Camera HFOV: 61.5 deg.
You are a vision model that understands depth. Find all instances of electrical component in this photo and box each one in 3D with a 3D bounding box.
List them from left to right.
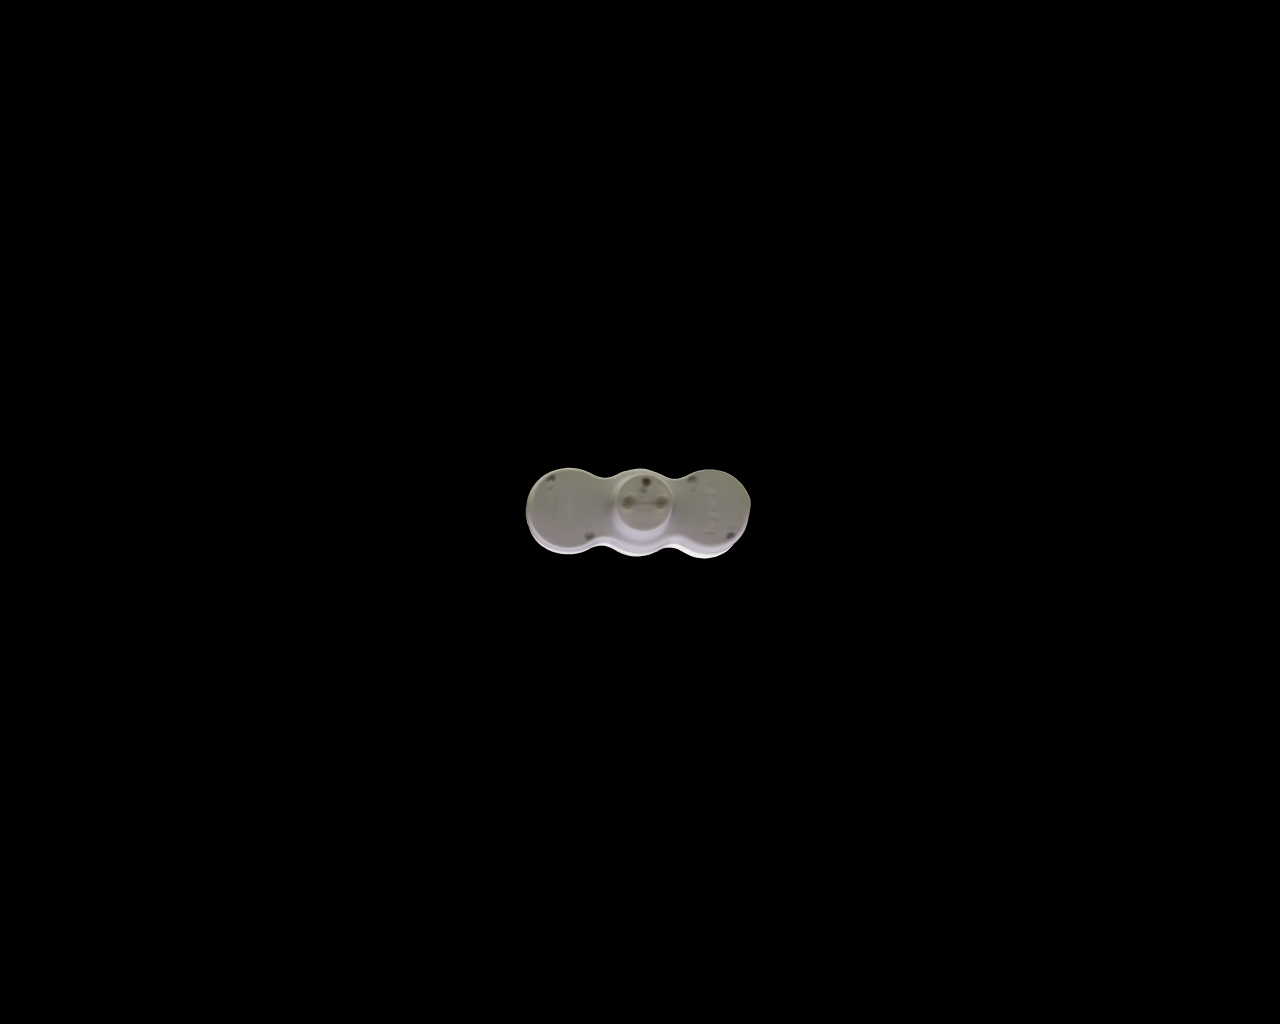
[{"bbox_3d":[0.001,-0.003,0.650,0.138,0.052,0.073,1,-11,-7],"label":"electrical component"}]
